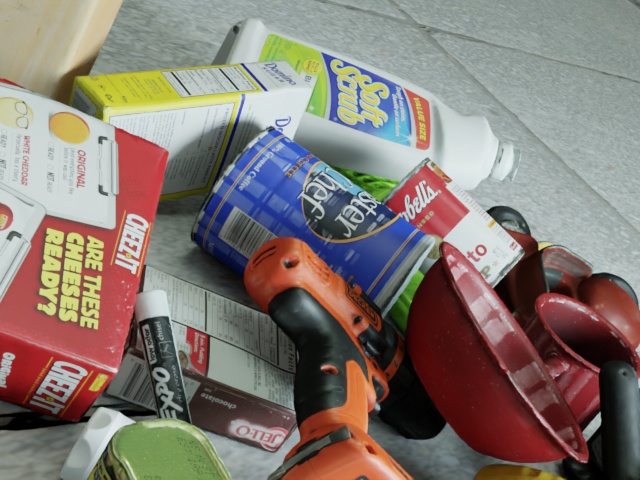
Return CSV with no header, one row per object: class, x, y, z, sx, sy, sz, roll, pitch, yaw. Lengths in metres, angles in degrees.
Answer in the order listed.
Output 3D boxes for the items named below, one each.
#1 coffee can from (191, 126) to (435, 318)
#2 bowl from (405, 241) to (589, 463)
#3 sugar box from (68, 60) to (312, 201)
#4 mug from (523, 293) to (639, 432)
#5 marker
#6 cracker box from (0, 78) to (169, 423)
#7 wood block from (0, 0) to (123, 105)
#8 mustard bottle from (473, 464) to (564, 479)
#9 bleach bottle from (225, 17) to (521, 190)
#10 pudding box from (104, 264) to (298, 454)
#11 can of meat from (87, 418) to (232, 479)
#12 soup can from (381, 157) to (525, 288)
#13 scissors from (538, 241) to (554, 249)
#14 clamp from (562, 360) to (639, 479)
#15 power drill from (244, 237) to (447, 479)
coffee can,-0.005,0.001,0.753,0.140,0.103,0.102,36,27,8
bowl,0.101,0.082,0.673,0.162,0.055,0.162,51,14,-19
sugar box,-0.097,-0.076,0.763,0.175,0.093,0.048,-14,51,-41
mug,0.173,0.102,0.790,0.093,0.082,0.117,41,28,18
marker,-0.080,0.086,0.570,0.020,0.020,0.121,3,66,-44
cracker box,-0.202,-0.014,0.570,0.213,0.072,0.164,23,46,-19
wood block,-0.189,-0.162,0.721,0.090,0.206,0.090,29,26,-6
mustard bottle,0.104,0.196,0.583,0.096,0.058,0.191,24,25,16
bleach bottle,0.043,-0.103,0.886,0.251,0.068,0.102,16,59,2
pudding box,-0.068,0.070,0.642,0.113,0.039,0.090,25,27,-18
can of meat,-0.071,0.142,0.466,0.057,0.084,0.102,3,39,-44
soup can,0.094,-0.003,0.803,0.102,0.069,0.068,44,28,5
scissors,0.175,0.018,1.010,0.096,0.016,0.201,43,29,23
clamp,0.194,0.179,0.695,0.039,0.120,0.171,0,53,1
power drill,0.027,0.104,0.616,0.184,0.057,0.187,45,17,-28
